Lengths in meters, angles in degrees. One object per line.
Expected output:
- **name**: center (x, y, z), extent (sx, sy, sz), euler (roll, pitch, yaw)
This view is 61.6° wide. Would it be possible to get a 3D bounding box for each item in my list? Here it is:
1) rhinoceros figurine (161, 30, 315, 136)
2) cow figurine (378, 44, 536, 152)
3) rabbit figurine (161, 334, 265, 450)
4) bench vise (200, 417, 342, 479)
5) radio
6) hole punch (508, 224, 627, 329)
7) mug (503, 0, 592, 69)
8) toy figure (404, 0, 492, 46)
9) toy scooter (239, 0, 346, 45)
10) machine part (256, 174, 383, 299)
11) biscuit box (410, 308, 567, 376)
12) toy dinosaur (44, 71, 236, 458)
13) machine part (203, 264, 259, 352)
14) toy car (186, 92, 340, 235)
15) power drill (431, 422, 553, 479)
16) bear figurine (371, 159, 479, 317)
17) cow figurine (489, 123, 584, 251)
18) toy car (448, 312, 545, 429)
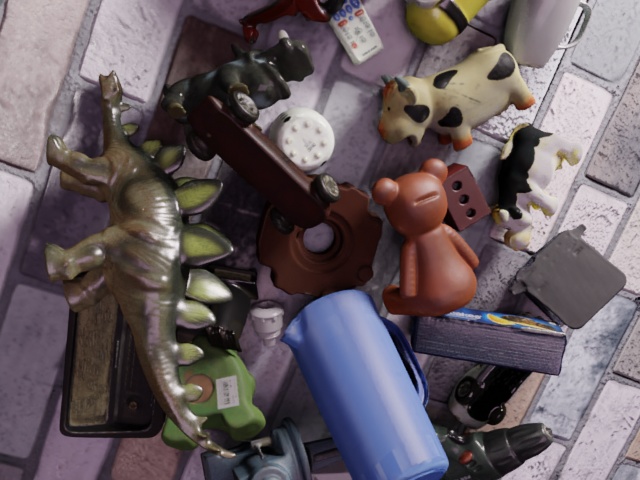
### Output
- **rhinoceros figurine**: center (-0.098, -0.183, 0.651), extent (0.190, 0.112, 0.073), euler (-19, 136, 10)
- **cow figurine**: center (0.164, -0.184, 0.697), extent (0.195, 0.085, 0.127), euler (-30, 111, 2)
- **rabbit figurine**: center (-0.143, 0.203, 0.717), extent (0.121, 0.170, 0.159), euler (-19, 64, -6)
- **bench vise**: center (-0.032, 0.298, 0.724), extent (0.241, 0.223, 0.129), euler (-10, 70, -18)
- **radio**: center (-0.260, 0.145, 0.714), extent (0.131, 0.073, 0.229), euler (8, 102, -10)
- **hole punch**: center (0.361, 0.059, 0.791), extent (0.142, 0.092, 0.116), euler (-45, 73, 6)
- **mug**: center (0.292, -0.279, 0.702), extent (0.109, 0.081, 0.107), euler (11, 112, -17)
- **toy figure**: center (0.187, -0.322, 0.671), extent (0.180, 0.082, 0.089), euler (-37, 105, -2)
- **toy scooter**: center (-0.066, -0.316, 0.637), extent (0.135, 0.075, 0.184), euler (-35, 96, 24)
- **machine part**: center (-0.001, -0.002, 0.729), extent (0.179, 0.056, 0.179), euler (-2, 102, -8)
- **biscuit box**: center (0.232, 0.136, 0.758), extent (0.203, 0.059, 0.062), euler (8, 101, 12)
- **toy dinosaur**: center (-0.199, 0.015, 0.614), extent (0.199, 0.105, 0.471), euler (-9, 77, -10)
- **machine part**: center (-0.119, 0.081, 0.692), extent (0.084, 0.139, 0.039), euler (12, 125, -13)
- **toy car**: center (-0.065, -0.088, 0.630), extent (0.089, 0.053, 0.202), euler (-34, 117, 29)
- **power drill**: center (0.184, 0.278, 0.783), extent (0.207, 0.086, 0.232), euler (36, 121, -13)
- **bear figurine**: center (0.127, 0.000, 0.711), extent (0.120, 0.132, 0.195), euler (-28, 98, -17)
- **cow figurine**: center (0.281, -0.072, 0.748), extent (0.098, 0.068, 0.167), euler (23, 95, -7)
- **toy car**: center (0.278, 0.199, 0.817), extent (0.073, 0.056, 0.201), euler (37, 94, -8)
